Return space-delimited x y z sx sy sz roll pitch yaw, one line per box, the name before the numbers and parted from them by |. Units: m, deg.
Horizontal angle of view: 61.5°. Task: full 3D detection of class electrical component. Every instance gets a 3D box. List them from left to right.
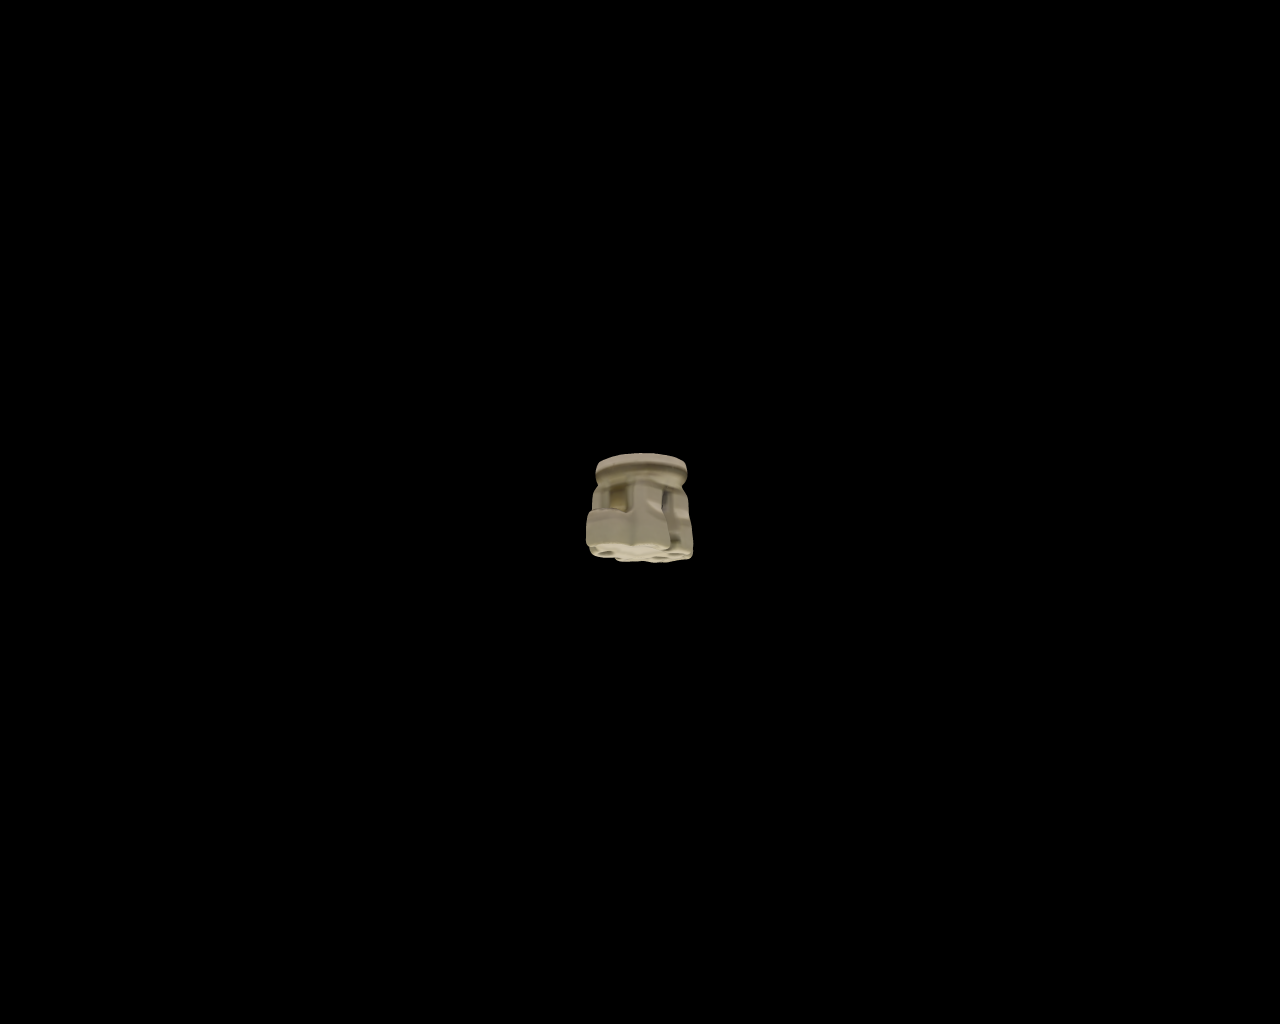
electrical component | 0.001 -0.003 0.650 0.058 0.057 0.078 -11 -17 38
